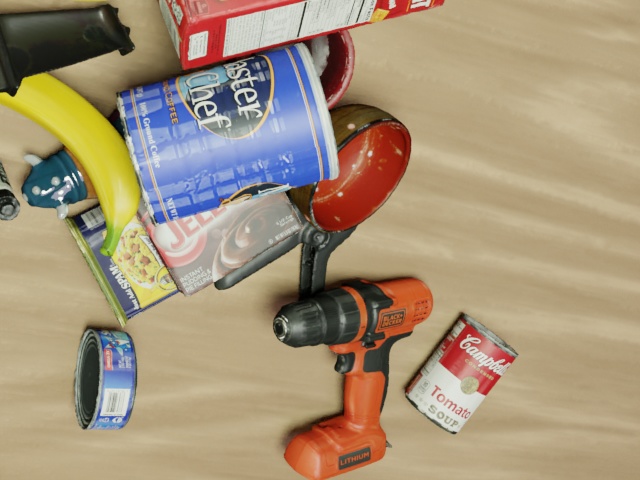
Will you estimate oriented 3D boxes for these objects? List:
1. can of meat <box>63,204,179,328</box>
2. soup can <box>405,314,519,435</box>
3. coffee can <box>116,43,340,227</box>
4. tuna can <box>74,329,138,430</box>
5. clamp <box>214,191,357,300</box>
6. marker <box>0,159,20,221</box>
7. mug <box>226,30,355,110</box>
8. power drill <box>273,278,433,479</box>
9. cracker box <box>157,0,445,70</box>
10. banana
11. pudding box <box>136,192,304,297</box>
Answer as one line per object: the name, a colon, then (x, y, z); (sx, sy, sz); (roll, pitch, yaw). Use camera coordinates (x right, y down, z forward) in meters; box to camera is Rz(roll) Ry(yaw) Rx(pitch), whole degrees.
can of meat: (-0.154, 0.009, 0.896); (0.084, 0.057, 0.102); (-29, 120, -12)
soup can: (0.140, 0.134, 1.062); (0.068, 0.069, 0.102); (34, 96, -30)
coffee can: (-0.067, -0.077, 0.780); (0.140, 0.103, 0.103); (-15, 117, -4)
tuna can: (-0.184, 0.119, 0.912); (0.033, 0.086, 0.086); (5, 109, -26)
clamp: (-0.006, 0.001, 0.965); (0.171, 0.039, 0.120); (-50, 132, 1)
marker: (-0.242, -0.041, 0.801); (0.020, 0.121, 0.020); (-8, 113, -21)
mug: (-0.036, -0.142, 0.867); (0.093, 0.082, 0.117); (30, 97, -29)
power drill: (0.020, 0.129, 0.993); (0.184, 0.057, 0.188); (-7, 118, -41)
cracker box: (-0.026, -0.234, 0.789); (0.213, 0.072, 0.164); (-17, 73, -14)
banana: (-0.196, -0.081, 0.807); (0.069, 0.037, 0.198); (-38, 82, -30)
pudding box: (-0.084, -0.021, 0.855); (0.113, 0.039, 0.090); (-31, 105, -10)
